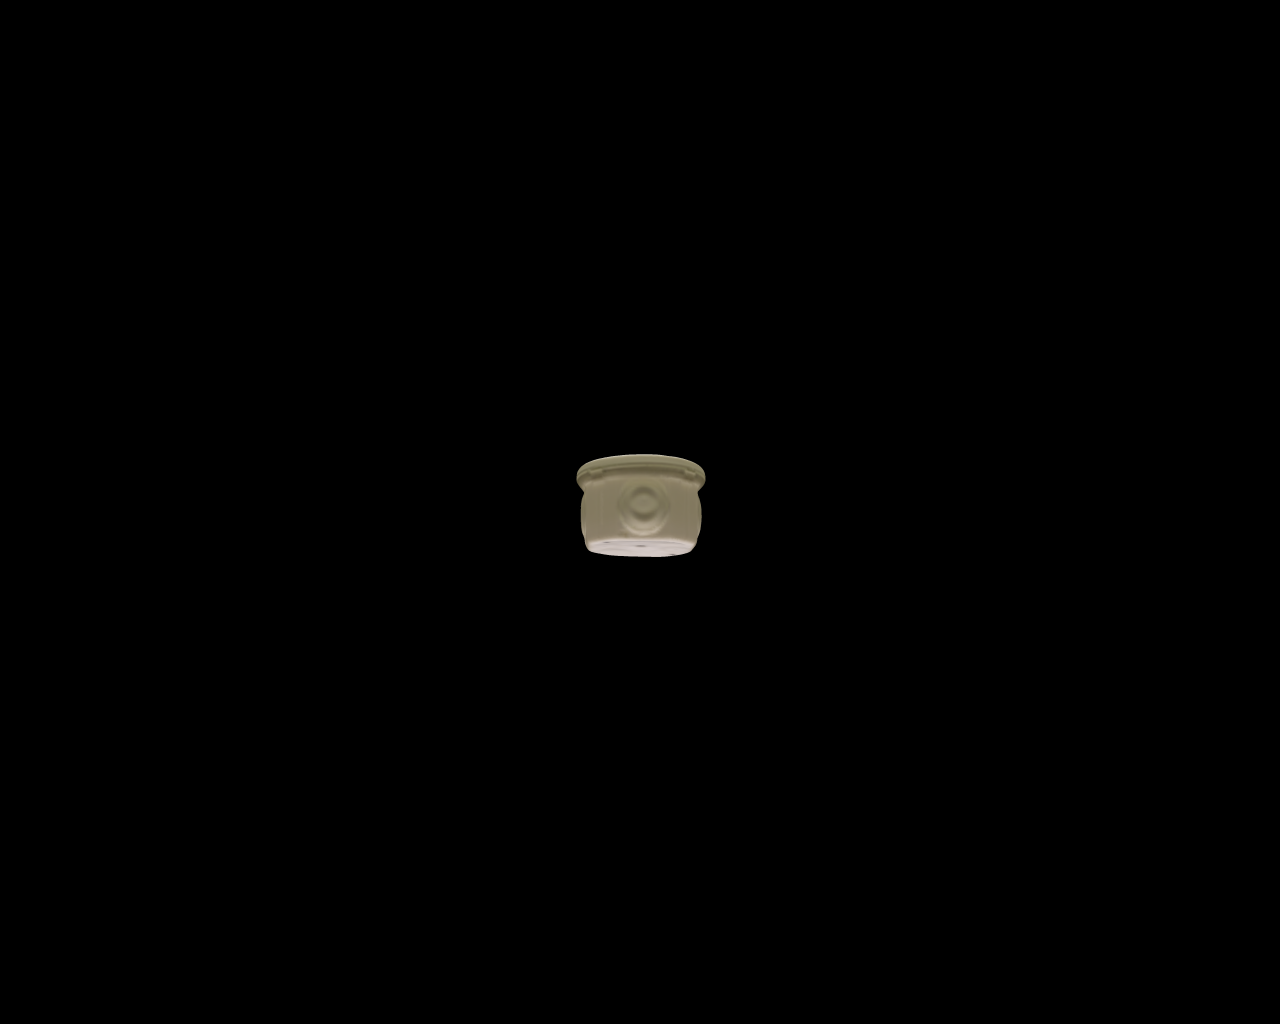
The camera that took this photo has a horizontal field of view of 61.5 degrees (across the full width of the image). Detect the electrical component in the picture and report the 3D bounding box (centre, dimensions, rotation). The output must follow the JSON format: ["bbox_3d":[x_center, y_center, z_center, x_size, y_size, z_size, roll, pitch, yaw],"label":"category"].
[{"bbox_3d":[0.001,-0.003,0.650,0.080,0.051,0.080,0,-11,0],"label":"electrical component"}]
